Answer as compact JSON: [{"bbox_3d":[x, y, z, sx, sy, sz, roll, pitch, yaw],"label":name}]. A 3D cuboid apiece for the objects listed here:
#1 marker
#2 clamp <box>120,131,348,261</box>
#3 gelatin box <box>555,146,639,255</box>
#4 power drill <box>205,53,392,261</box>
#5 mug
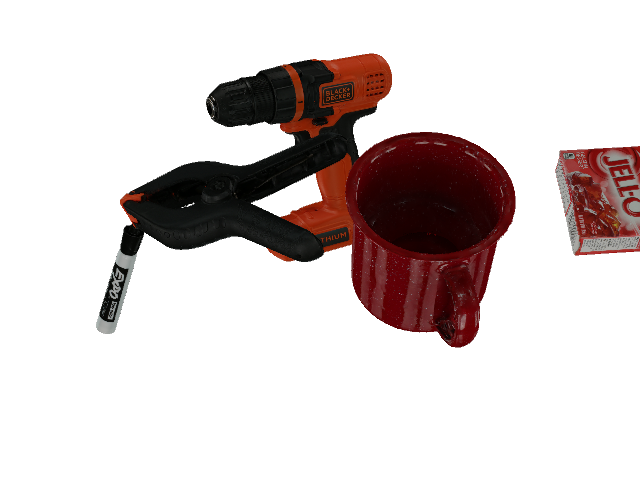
[{"bbox_3d":[-0.184,0.035,0.983,0.020,0.121,0.020,16,31,-10],"label":"marker"},{"bbox_3d":[-0.060,-0.036,0.780,0.172,0.039,0.120,5,42,23],"label":"clamp"},{"bbox_3d":[0.231,-0.033,0.847,0.073,0.089,0.030,-3,-34,0],"label":"gelatin box"},{"bbox_3d":[-0.017,-0.077,1.007,0.184,0.188,0.057,-14,32,-24],"label":"power drill"},{"bbox_3d":[0.063,0.008,0.604,0.093,0.117,0.081,-15,-37,-12],"label":"mug"}]
